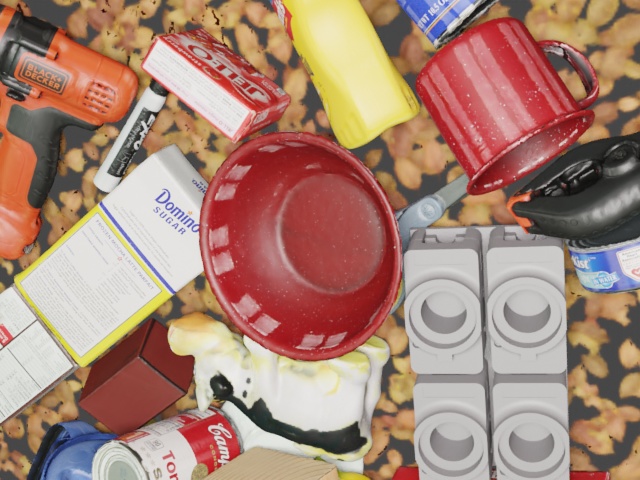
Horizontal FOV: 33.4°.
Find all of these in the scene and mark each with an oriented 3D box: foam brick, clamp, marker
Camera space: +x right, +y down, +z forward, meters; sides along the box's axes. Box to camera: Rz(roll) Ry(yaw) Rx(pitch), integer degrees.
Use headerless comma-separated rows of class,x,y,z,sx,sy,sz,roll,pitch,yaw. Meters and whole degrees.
foam brick,-0.145,0.111,0.851,0.078,0.053,0.051,-37,112,26
clamp,0.202,-0.050,0.671,0.172,0.120,0.039,-13,121,37
marker,-0.139,-0.088,0.814,0.020,0.020,0.121,38,115,5

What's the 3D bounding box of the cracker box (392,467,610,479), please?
cracker box,0.107,0.235,0.718,0.164,0.213,0.072,-3,107,20

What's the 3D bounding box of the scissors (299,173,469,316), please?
scissors,0.080,-0.002,0.765,0.202,0.016,0.096,-18,101,23

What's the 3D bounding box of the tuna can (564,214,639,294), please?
tuna can,0.204,0.003,0.684,0.086,0.086,0.034,-18,101,23

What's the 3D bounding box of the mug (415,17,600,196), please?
mug,0.124,-0.092,0.684,0.117,0.093,0.081,-26,75,-13

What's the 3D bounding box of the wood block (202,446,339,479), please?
wood block,-0.029,0.276,0.811,0.091,0.090,0.206,2,109,43

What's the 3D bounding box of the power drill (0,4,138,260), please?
power drill,-0.253,-0.087,0.808,0.184,0.057,0.188,24,118,-14

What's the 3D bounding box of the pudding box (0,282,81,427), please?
pudding box,-0.256,0.093,0.902,0.114,0.039,0.090,-36,92,27

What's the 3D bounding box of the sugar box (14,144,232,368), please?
sugar box,-0.151,0.014,0.836,0.176,0.048,0.093,-37,93,22

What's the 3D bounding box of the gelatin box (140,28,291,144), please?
gelatin box,-0.072,-0.111,0.754,0.089,0.073,0.030,38,114,6

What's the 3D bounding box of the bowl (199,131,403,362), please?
bowl,-0.005,0.001,0.752,0.162,0.055,0.162,7,104,28

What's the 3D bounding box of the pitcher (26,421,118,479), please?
pitcher,-0.212,0.283,0.905,0.145,0.149,0.243,28,117,-7

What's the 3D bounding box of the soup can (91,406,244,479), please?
soup can,-0.118,0.175,0.833,0.069,0.102,0.068,8,103,38

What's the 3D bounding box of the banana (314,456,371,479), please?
banana,0.028,0.261,0.852,0.070,0.037,0.198,10,112,26

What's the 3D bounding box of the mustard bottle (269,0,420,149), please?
mustard bottle,-0.003,-0.155,0.704,0.058,0.096,0.191,-28,95,0

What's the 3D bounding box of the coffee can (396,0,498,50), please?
coffee can,0.066,-0.205,0.660,0.103,0.102,0.140,-40,90,25
